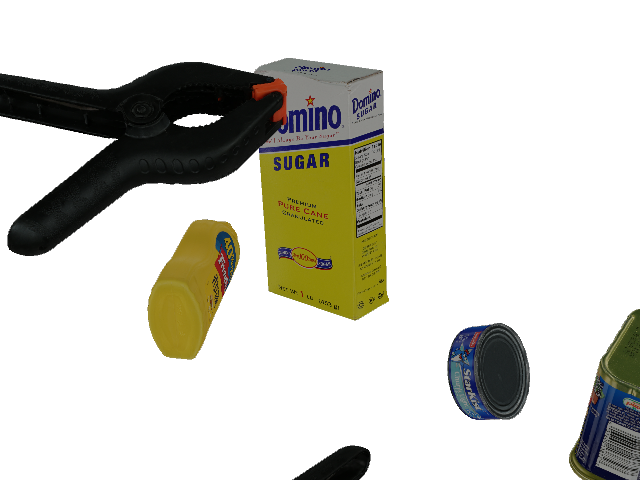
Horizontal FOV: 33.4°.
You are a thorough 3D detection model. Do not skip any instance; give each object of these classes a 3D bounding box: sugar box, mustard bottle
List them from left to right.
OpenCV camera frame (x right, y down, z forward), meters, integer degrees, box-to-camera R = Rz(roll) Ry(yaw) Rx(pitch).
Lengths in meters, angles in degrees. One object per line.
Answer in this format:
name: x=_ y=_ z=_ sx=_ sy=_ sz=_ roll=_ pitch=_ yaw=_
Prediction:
mustard bottle: x=-0.125 y=0.033 z=1.117 sx=0.058 sy=0.096 sz=0.191 roll=3 pitch=30 yaw=10
sugar box: x=0.001 y=-0.038 z=0.773 sx=0.093 sy=0.176 sz=0.048 roll=15 pitch=30 yaw=40

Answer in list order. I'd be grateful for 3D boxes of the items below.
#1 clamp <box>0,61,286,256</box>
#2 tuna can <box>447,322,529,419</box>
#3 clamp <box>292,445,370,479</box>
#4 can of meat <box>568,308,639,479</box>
clamp: x=-0.105 y=-0.065 z=0.584 sx=0.171 sy=0.120 sz=0.039 roll=-21 pitch=-26 yaw=-21
tuna can: x=0.151 y=0.118 z=0.958 sx=0.034 sy=0.086 sz=0.085 roll=-11 pitch=-7 yaw=42
clamp: x=-0.052 y=0.187 z=0.638 sx=0.210 sy=0.036 sz=0.164 roll=-4 pitch=29 yaw=1
can of meat: x=0.209 y=0.103 z=0.700 sx=0.057 sy=0.084 sz=0.101 roll=21 pitch=36 yaw=23
